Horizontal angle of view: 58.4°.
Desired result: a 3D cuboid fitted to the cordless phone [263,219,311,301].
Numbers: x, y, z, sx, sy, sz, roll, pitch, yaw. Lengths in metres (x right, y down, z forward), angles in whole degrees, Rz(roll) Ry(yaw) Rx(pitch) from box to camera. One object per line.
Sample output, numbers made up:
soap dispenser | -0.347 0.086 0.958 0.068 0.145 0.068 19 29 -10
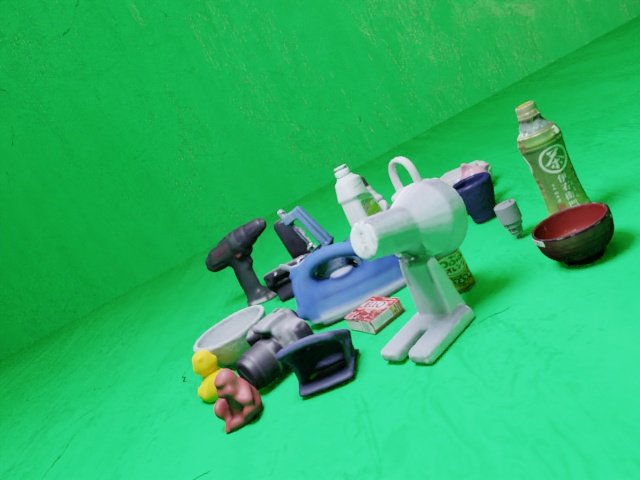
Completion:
cordless phone | -0.086 0.044 1.425 0.147 0.185 0.094 -27 12 7

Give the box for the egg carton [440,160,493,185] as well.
egg carton | 0.368 -0.146 1.469 0.150 0.069 0.107 -22 13 30

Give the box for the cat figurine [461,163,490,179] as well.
cat figurine | 0.335 -0.118 1.298 0.127 0.118 0.067 -25 12 19

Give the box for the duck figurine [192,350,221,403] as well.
duck figurine | -0.207 0.248 1.073 0.077 0.086 0.104 -30 12 -9

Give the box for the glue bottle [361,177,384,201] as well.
glue bottle | 0.145 -0.085 1.465 0.037 0.173 0.078 -35 13 -29

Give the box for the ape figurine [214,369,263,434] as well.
ape figurine | -0.136 0.245 0.901 0.077 0.092 0.076 -15 17 48

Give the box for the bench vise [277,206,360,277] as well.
bench vise | 0.012 0.002 1.288 0.207 0.220 0.121 -28 12 4

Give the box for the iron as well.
iron | 0.051 0.063 1.128 0.258 0.141 0.118 -26 12 12

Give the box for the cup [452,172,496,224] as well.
cup | 0.332 -0.086 1.228 0.091 0.095 0.117 -29 12 -1

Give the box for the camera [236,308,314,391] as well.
camera | -0.093 0.191 1.012 0.137 0.101 0.142 -36 14 -34

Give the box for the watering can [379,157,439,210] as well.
watering can | 0.211 -0.099 1.316 0.100 0.194 0.173 -16 17 45

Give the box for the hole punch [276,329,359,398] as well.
hole punch | -0.004 0.176 0.893 0.108 0.091 0.101 -25 12 16

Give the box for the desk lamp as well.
desk lamp | 0.142 0.037 0.841 0.204 0.214 0.117 -37 15 -37

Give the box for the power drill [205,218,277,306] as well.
power drill | -0.189 0.065 1.520 0.229 0.208 0.076 -22 13 29

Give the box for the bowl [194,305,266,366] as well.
bowl | -0.172 0.210 1.188 0.167 0.075 0.167 -27 11 6
